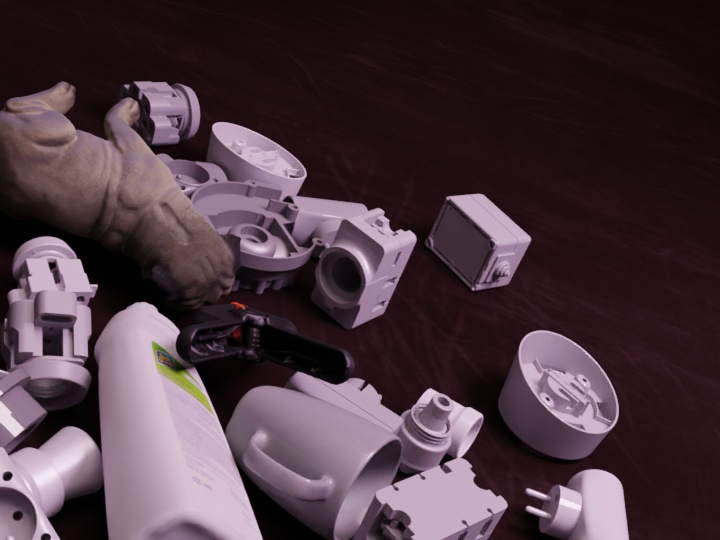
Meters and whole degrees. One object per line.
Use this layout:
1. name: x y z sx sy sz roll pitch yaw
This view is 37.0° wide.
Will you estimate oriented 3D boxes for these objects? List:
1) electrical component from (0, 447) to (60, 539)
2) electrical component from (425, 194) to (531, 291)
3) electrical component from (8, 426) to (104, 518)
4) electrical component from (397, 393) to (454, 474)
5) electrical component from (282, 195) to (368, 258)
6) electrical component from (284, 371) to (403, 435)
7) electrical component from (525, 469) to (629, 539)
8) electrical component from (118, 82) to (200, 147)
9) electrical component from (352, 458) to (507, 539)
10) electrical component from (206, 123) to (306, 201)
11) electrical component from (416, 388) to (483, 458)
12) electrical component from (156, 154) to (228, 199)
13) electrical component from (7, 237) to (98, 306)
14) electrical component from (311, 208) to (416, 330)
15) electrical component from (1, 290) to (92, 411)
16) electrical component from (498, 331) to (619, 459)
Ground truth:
1. electrical component: -0.212 0.151 0.589 0.079 0.044 0.077 -32 82 -19
2. electrical component: 0.124 -0.025 1.070 0.061 0.061 0.096 -8 43 -41
3. electrical component: -0.189 0.125 0.650 0.045 0.045 0.055 36 33 21
4. electrical component: 0.049 0.119 0.799 0.043 0.062 0.043 20 32 -13
5. electrical component: -0.029 -0.034 1.002 0.077 0.043 0.079 5 35 -27
6. electrical component: -0.009 0.105 0.798 0.083 0.047 0.076 32 31 14
7. electrical component: 0.158 0.182 0.793 0.079 0.043 0.077 21 31 -4
8. electrical component: -0.196 -0.155 1.066 0.057 0.058 0.078 -9 43 -38
9. electrical component: 0.045 0.173 0.721 0.089 0.055 0.050 -11 45 -43
10. electrical component: -0.102 -0.098 1.033 0.099 0.064 0.099 17 31 -11
11. electrical component: 0.066 0.118 0.836 0.046 0.040 0.040 29 31 20
12. electrical component: -0.173 -0.080 0.977 0.079 0.044 0.077 38 34 25
13. electrical component: -0.232 0.009 0.802 0.066 0.048 0.055 1 45 -33
14. electrical component: 0.000 0.000 0.924 0.050 0.089 0.056 38 34 23
15. electrical component: -0.210 0.058 0.718 0.058 0.078 0.057 7 56 -26
16. electrical component: 0.166 0.106 0.894 0.099 0.064 0.099 17 31 -11
